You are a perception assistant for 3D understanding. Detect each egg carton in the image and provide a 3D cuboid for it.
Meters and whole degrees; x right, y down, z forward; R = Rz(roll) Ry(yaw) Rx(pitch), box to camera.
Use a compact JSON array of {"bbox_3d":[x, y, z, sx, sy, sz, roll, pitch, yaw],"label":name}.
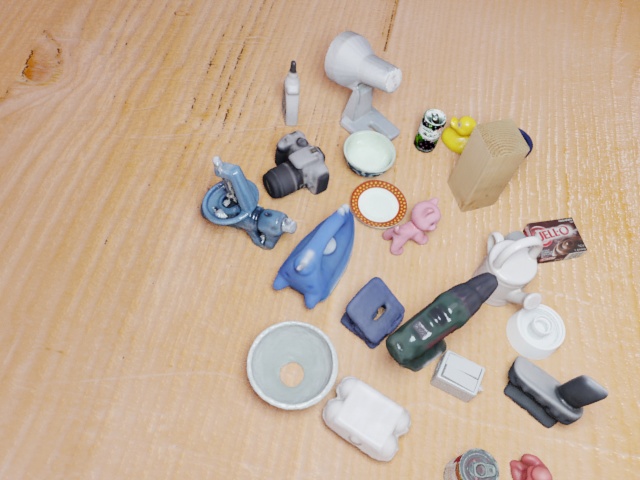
[{"bbox_3d":[0.084,0.322,1.034,0.150,0.069,0.107,30,62,11],"label":"egg carton"}]

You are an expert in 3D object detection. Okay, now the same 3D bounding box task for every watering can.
[{"bbox_3d":[0.386,0.057,1.147,0.101,0.194,0.172,-32,68,-21],"label":"watering can"}]

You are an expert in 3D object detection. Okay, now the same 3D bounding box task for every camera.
[{"bbox_3d":[-0.065,-0.163,1.275,0.137,0.101,0.143,-28,67,-20],"label":"camera"}]

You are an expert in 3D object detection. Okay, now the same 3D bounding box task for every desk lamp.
[{"bbox_3d":[0.107,-0.353,1.337,0.118,0.213,0.203,-38,71,-24],"label":"desk lamp"}]

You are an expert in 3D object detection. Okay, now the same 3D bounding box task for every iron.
[{"bbox_3d":[0.011,0.004,1.165,0.118,0.141,0.259,28,61,10],"label":"iron"}]

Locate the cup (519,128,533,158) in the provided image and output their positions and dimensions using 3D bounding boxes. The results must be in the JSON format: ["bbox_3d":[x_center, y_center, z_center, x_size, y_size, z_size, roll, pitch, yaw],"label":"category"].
[{"bbox_3d":[0.443,-0.196,1.354,0.091,0.095,0.118,7,60,-2],"label":"cup"}]

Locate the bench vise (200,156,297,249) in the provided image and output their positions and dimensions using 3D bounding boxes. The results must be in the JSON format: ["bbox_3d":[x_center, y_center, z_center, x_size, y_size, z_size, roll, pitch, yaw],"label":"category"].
[{"bbox_3d":[-0.144,-0.085,1.153,0.207,0.220,0.121,6,60,-2],"label":"bench vise"}]

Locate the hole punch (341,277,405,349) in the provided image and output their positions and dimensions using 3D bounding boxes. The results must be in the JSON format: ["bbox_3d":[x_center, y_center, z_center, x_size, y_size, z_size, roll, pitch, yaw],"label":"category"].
[{"bbox_3d":[0.109,0.142,1.127,0.101,0.091,0.109,39,64,15],"label":"hole punch"}]

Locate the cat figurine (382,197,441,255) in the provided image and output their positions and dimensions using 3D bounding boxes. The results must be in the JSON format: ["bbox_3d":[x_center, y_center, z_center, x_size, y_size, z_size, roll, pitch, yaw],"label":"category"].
[{"bbox_3d":[0.205,-0.037,1.224,0.128,0.118,0.067,-24,65,-18],"label":"cat figurine"}]

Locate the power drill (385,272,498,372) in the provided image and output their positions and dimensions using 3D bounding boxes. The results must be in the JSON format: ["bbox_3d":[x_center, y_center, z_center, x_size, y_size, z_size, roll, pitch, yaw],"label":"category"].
[{"bbox_3d":[0.213,0.162,1.060,0.230,0.208,0.075,-31,68,-21],"label":"power drill"}]

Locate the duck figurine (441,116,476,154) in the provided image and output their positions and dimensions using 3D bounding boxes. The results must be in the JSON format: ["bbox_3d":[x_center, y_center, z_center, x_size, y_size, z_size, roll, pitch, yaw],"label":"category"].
[{"bbox_3d":[0.353,-0.260,1.385,0.104,0.086,0.078,31,62,11],"label":"duck figurine"}]

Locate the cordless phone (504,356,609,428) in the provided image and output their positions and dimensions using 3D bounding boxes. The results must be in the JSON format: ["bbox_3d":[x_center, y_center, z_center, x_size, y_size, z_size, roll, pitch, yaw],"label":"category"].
[{"bbox_3d":[0.430,0.259,1.042,0.147,0.185,0.094,34,63,13],"label":"cordless phone"}]

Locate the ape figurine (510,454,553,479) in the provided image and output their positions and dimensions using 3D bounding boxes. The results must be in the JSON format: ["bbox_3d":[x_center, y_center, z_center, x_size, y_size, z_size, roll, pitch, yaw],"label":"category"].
[{"bbox_3d":[0.376,0.416,1.000,0.076,0.092,0.078,35,63,14],"label":"ape figurine"}]

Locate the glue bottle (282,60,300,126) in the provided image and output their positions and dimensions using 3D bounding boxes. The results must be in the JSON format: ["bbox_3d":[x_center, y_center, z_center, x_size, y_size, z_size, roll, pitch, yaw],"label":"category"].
[{"bbox_3d":[-0.066,-0.351,1.340,0.037,0.173,0.078,-5,61,-9],"label":"glue bottle"}]

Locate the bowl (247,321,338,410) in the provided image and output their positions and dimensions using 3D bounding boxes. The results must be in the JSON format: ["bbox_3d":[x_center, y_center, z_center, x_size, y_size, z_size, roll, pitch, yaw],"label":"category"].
[{"bbox_3d":[-0.052,0.240,1.063,0.167,0.075,0.167,3,60,-5],"label":"bowl"}]
